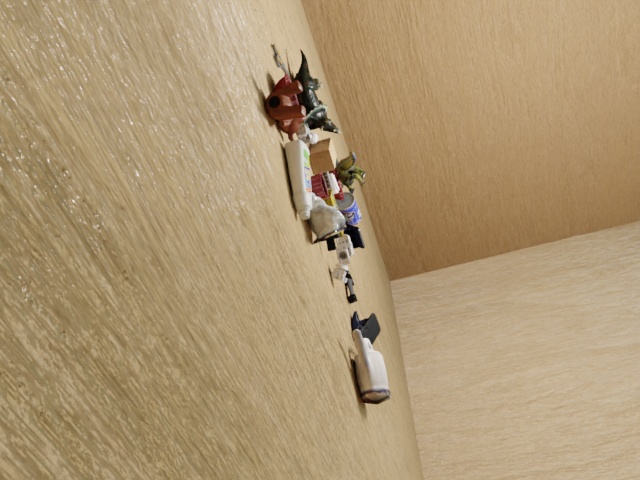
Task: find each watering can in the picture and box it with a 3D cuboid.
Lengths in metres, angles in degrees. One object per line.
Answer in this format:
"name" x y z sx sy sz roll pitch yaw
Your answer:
"watering can" 0.167 0.442 1.770 0.104 0.229 0.341 -15 -29 10

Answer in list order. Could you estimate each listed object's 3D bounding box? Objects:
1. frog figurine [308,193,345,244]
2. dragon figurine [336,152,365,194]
"frog figurine" 0.005 -0.083 1.655 0.123 0.160 0.136 -22 -3 -23
"dragon figurine" 0.093 -0.349 2.432 0.245 0.123 0.401 39 -19 24
